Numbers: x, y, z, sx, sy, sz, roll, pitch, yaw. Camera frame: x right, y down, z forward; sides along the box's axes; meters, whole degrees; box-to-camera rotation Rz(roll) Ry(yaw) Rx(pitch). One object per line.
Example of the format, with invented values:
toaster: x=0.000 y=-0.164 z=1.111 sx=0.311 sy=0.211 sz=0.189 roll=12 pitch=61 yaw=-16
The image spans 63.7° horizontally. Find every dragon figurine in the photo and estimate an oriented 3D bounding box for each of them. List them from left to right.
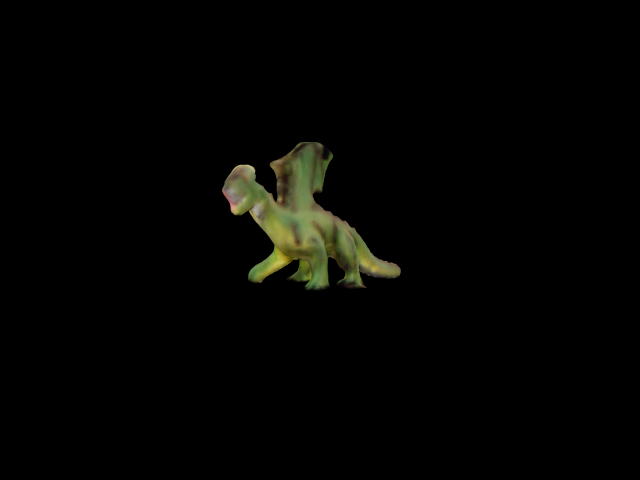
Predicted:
dragon figurine: x=0.003 y=-0.043 z=0.850 sx=0.122 sy=0.243 sz=0.411 roll=-2 pitch=-1 yaw=43
